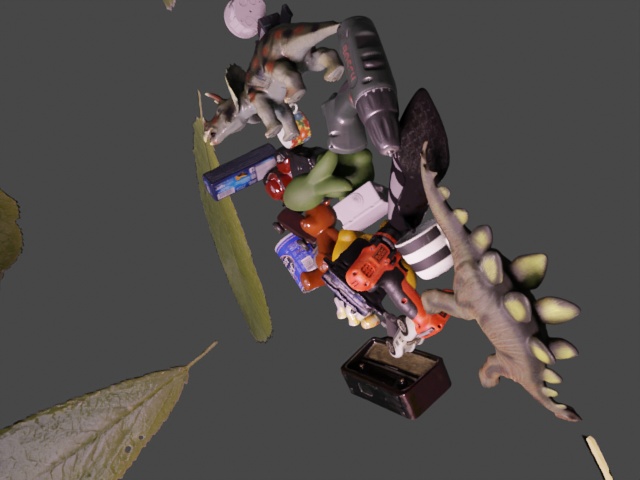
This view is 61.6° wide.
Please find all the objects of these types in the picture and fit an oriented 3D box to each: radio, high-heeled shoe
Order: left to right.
[{"bbox_3d":[0.158,0.296,1.174,0.230,0.131,0.073,4,123,56],"label":"radio"},{"bbox_3d":[0.148,-0.122,0.858,0.145,0.086,0.248,-88,1,-66],"label":"high-heeled shoe"}]

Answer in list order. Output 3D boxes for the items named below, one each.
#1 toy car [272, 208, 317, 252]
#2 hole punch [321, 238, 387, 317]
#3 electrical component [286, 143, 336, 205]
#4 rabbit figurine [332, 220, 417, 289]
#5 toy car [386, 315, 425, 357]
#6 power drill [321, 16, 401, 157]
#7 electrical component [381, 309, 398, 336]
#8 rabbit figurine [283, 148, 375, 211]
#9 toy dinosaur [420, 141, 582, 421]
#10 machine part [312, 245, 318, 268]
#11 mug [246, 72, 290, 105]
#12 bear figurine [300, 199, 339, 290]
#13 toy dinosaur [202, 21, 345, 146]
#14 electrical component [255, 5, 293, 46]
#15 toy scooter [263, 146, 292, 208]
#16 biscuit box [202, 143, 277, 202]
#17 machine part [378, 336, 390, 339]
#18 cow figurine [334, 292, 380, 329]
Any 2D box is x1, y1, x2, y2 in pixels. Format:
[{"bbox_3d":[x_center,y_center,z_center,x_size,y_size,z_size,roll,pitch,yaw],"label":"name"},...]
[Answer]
[{"bbox_3d":[-0.047,-0.032,1.364,0.202,0.089,0.053,32,164,51],"label":"toy car"},{"bbox_3d":[0.066,0.077,0.979,0.142,0.116,0.092,44,138,5],"label":"hole punch"},{"bbox_3d":[-0.012,-0.144,1.174,0.134,0.058,0.114,27,139,53],"label":"electrical component"},{"bbox_3d":[0.119,0.040,1.067,0.173,0.122,0.162,28,133,35],"label":"rabbit figurine"},{"bbox_3d":[0.187,0.187,1.095,0.056,0.073,0.201,54,158,24],"label":"toy car"},{"bbox_3d":[0.059,-0.205,0.837,0.207,0.086,0.232,111,149,-77],"label":"power drill"},{"bbox_3d":[0.171,0.200,1.225,0.094,0.021,0.063,40,150,47],"label":"electrical component"},{"bbox_3d":[0.017,-0.103,1.004,0.121,0.170,0.159,62,160,-1],"label":"rabbit figurine"},{"bbox_3d":[0.251,0.077,0.780,0.471,0.105,0.198,53,152,-1],"label":"toy dinosaur"},{"bbox_3d":[0.058,0.080,1.269,0.243,0.079,0.079,45,153,42],"label":"machine part"},{"bbox_3d":[-0.117,-0.327,1.181,0.110,0.081,0.107,18,140,58],"label":"mug"},{"bbox_3d":[0.001,-0.004,1.202,0.120,0.132,0.196,-46,63,46],"label":"bear figurine"},{"bbox_3d":[-0.079,-0.313,0.994,0.192,0.131,0.405,56,133,9],"label":"toy dinosaur"},{"bbox_3d":[-0.086,-0.403,1.056,0.075,0.048,0.119,60,161,6],"label":"electrical component"},{"bbox_3d":[-0.079,-0.136,1.338,0.135,0.075,0.184,56,154,12],"label":"toy scooter"},{"bbox_3d":[-0.199,-0.175,1.384,0.063,0.203,0.059,46,156,40],"label":"biscuit box"},{"bbox_3d":[0.160,0.274,1.327,0.084,0.039,0.139,54,158,0],"label":"machine part"},{"bbox_3d":[0.089,0.154,1.304,0.167,0.068,0.098,15,124,66],"label":"cow figurine"}]
